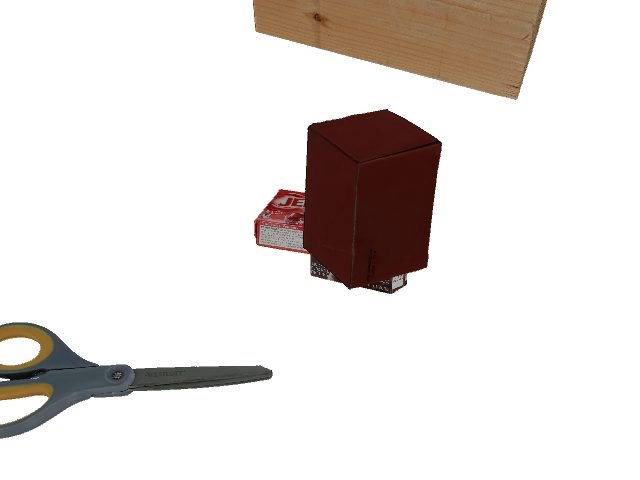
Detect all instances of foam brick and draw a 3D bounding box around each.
[{"bbox_3d":[0.026,-0.023,0.568,0.052,0.078,0.051,-14,36,-27],"label":"foam brick"}]

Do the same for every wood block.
[{"bbox_3d":[0.061,-0.187,0.786,0.206,0.090,0.091,16,-27,10],"label":"wood block"}]

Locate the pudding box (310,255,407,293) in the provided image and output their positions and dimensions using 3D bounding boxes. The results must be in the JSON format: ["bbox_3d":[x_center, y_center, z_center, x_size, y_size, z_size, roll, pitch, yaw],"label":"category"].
[{"bbox_3d":[0.042,0.002,1.173,0.114,0.090,0.039,11,20,33],"label":"pudding box"}]

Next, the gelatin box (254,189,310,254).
[{"bbox_3d":[-0.006,-0.016,0.949,0.089,0.030,0.073,9,26,13],"label":"gelatin box"}]

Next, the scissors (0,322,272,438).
[{"bbox_3d":[-0.139,0.077,0.682,0.201,0.016,0.096,-14,45,-9],"label":"scissors"}]
